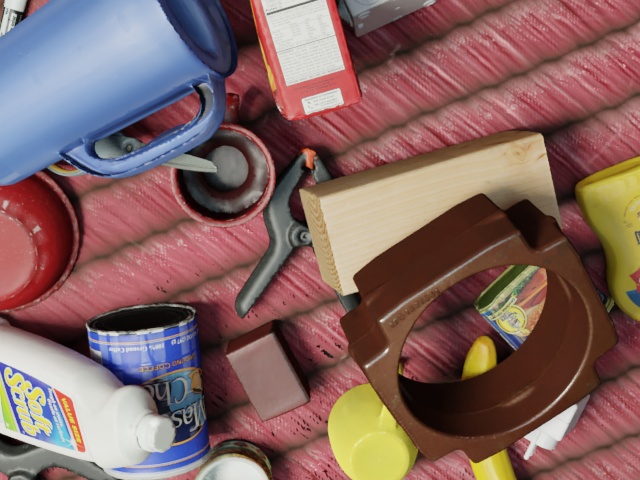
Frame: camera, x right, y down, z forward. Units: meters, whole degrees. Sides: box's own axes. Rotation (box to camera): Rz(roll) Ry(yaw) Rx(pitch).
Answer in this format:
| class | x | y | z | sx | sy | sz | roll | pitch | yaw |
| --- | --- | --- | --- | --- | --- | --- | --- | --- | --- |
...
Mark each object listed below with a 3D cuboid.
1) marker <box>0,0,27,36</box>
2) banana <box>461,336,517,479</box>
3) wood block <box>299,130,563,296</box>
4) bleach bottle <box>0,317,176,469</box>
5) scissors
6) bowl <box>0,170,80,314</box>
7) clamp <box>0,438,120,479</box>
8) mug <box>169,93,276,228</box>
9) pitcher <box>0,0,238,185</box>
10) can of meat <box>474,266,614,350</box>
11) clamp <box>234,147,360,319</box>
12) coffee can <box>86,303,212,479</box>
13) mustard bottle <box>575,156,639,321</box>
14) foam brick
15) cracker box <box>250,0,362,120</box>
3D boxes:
| class | x | y | z | sx | sy | sz | roll | pitch | yaw |
| --- | --- | --- | --- | --- | --- | --- | --- | --- | --- |
| marker | -0.292 | -0.168 | 0.980 | 0.020 | 0.020 | 0.121 | 16 | 100 | -4 |
| banana | 0.167 | 0.187 | 1.029 | 0.037 | 0.070 | 0.198 | -19 | 94 | -37 |
| wood block | 0.097 | -0.028 | 0.957 | 0.206 | 0.090 | 0.091 | -17 | 101 | -9 |
| bleach bottle | -0.227 | 0.137 | 0.943 | 0.251 | 0.067 | 0.102 | 8 | 105 | 37 |
| scissors | -0.171 | -0.100 | 0.948 | 0.202 | 0.016 | 0.096 | -3 | 84 | 31 |
| bowl | -0.303 | 0.005 | 0.975 | 0.162 | 0.055 | 0.162 | -3 | 112 | -9 |
| clamp | -0.295 | 0.246 | 1.046 | 0.210 | 0.036 | 0.164 | 8 | 100 | -2 |
| mug | -0.085 | -0.075 | 0.968 | 0.093 | 0.081 | 0.117 | 3 | 101 | -1 |
| pitcher | -0.195 | -0.133 | 0.892 | 0.243 | 0.149 | 0.145 | -27 | 127 | 19 |
| can of meat | 0.210 | 0.060 | 1.010 | 0.102 | 0.057 | 0.084 | -44 | 96 | 7 |
| clamp | -0.007 | 0.001 | 1.006 | 0.120 | 0.039 | 0.171 | 11 | 100 | -14 |
| coffee can | -0.159 | 0.139 | 0.995 | 0.103 | 0.103 | 0.140 | -5 | 100 | 0 |
| mustard bottle | 0.315 | 0.020 | 1.003 | 0.096 | 0.058 | 0.191 | -22 | 100 | 0 |
| foam brick | -0.049 | 0.125 | 1.020 | 0.051 | 0.053 | 0.078 | -27 | 99 | 4 |
| cracker box | -0.033 | -0.222 | 0.881 | 0.072 | 0.164 | 0.213 | -17 | 113 | 1 |
